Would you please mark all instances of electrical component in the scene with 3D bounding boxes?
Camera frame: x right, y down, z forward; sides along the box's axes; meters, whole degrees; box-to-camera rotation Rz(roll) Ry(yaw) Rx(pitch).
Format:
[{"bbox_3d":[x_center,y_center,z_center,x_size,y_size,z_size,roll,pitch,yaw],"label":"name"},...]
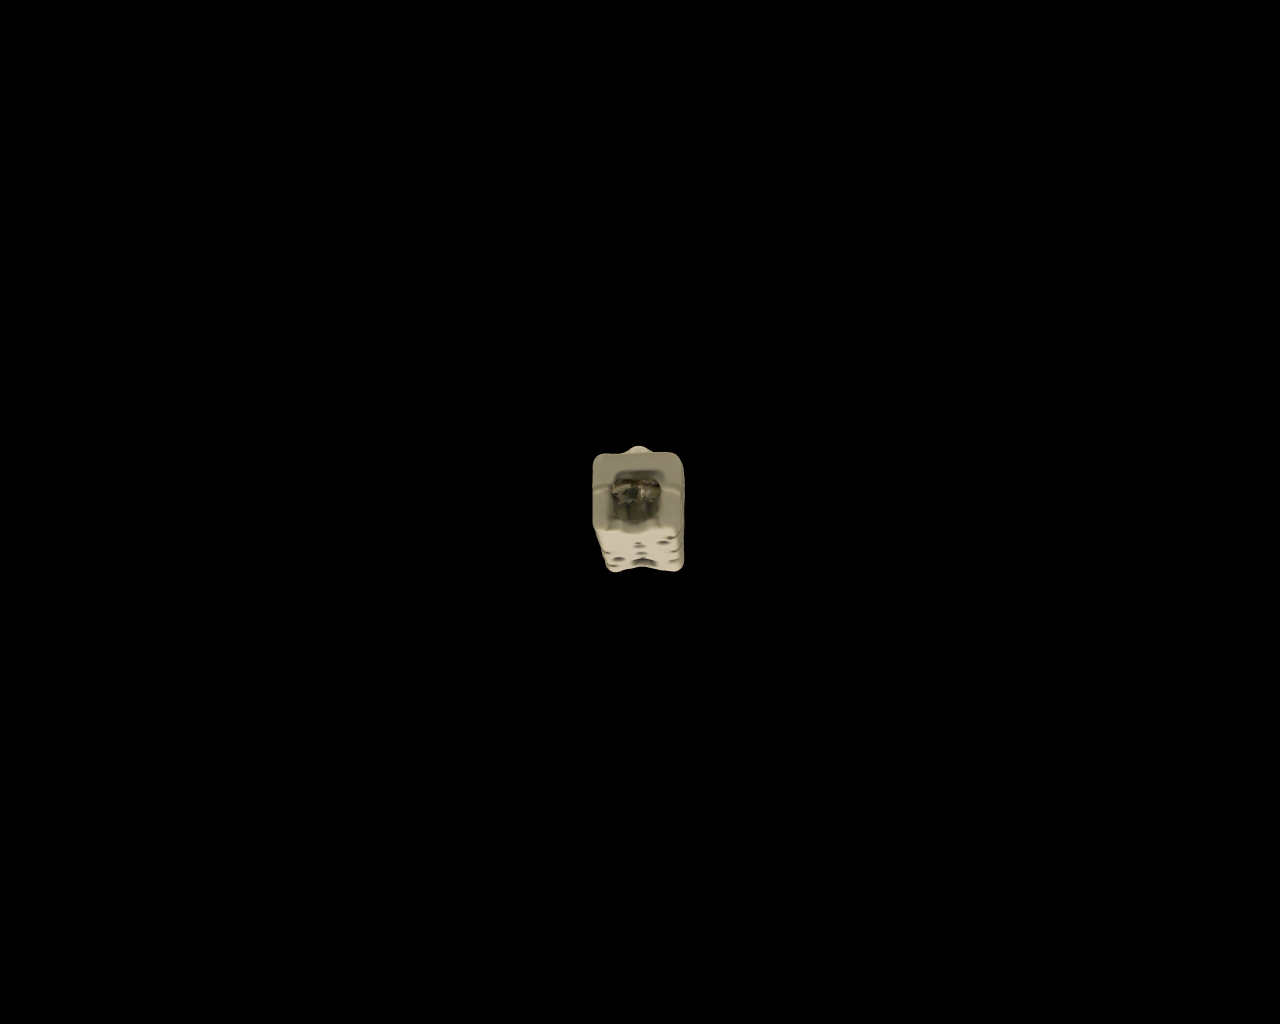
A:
[{"bbox_3d":[0.001,-0.003,0.650,0.050,0.056,0.089,-1,-19,3],"label":"electrical component"}]
